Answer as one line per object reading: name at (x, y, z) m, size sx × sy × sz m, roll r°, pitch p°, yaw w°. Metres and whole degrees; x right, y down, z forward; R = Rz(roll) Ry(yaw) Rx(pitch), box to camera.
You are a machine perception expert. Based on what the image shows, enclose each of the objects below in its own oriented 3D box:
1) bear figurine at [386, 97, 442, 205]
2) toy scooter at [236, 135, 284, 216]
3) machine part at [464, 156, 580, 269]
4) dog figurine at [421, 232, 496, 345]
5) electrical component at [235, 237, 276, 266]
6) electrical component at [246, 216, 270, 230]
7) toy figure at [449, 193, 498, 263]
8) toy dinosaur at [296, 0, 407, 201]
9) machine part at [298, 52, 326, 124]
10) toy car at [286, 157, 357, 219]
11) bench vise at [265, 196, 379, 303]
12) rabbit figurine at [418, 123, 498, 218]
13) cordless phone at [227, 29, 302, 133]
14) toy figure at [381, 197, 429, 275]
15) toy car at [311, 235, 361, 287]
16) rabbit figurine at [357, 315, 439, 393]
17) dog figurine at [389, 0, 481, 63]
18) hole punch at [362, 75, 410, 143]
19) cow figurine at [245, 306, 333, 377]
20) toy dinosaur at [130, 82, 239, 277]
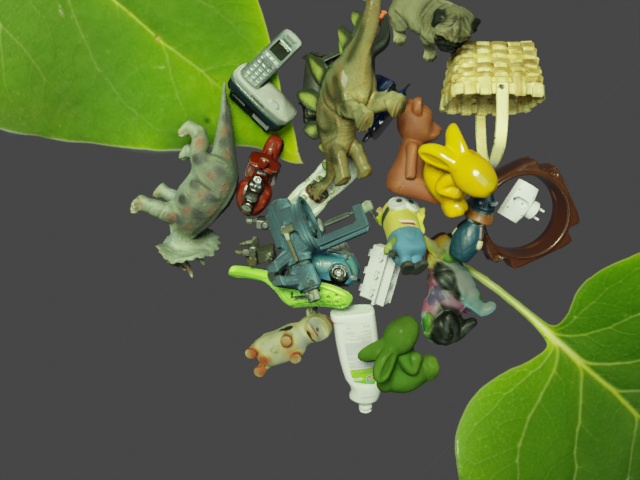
bear figurine at (0.207, -0.183, 1.092) m, size 0.132 × 0.120 × 0.195 m, roll 14°, pitch 97°, yaw -6°
toy scooter at (-0.124, -0.126, 1.097) m, size 0.075 × 0.135 × 0.183 m, roll 22°, pitch 103°, yaw -6°
machine part at (0.420, -0.056, 1.129) m, size 0.201 × 0.087 × 0.201 m, roll -26°, pitch 99°, yaw 7°
dog figurine at (0.255, 0.091, 1.149) m, size 0.191 × 0.108 × 0.219 m, roll -38°, pitch 95°, yaw -9°
electrical component at (-0.135, 0.025, 1.145) m, size 0.078 × 0.102 × 0.045 m, roll -12°, pitch 106°, yaw 6°
electrical component at (-0.115, -0.036, 1.151) m, size 0.094 × 0.063 × 0.021 m, roll 4°, pitch 103°, yaw 1°
toy figure at (0.307, -0.031, 1.072) m, size 0.064 × 0.058 × 0.154 m, roll 24°, pitch 109°, yaw 8°
toy dinosaur at (0.049, -0.265, 0.968) m, size 0.199 × 0.105 × 0.470 m, roll 49°, pitch 135°, yaw 27°
machine part at (-0.004, -0.310, 1.099) m, size 0.084 × 0.039 × 0.138 m, roll -7°, pitch 100°, yaw -10°
toy car at (0.003, -0.112, 1.137) m, size 0.201 × 0.056 × 0.073 m, roll -44°, pitch 98°, yaw 10°
bench vise at (0.001, -0.001, 1.055) m, size 0.241 × 0.128 × 0.224 m, roll -24°, pitch 66°, yaw 10°
rabbit figurine at (0.257, -0.126, 0.961) m, size 0.122 × 0.173 × 0.162 m, roll -35°, pitch 105°, yaw 1°
cordless phone at (-0.083, -0.322, 1.089) m, size 0.146 × 0.089 × 0.184 m, roll 43°, pitch 80°, yaw -10°
toy figure at (0.169, -0.009, 1.102) m, size 0.082 × 0.180 × 0.089 m, roll 19°, pitch 139°, yaw -33°
toy car at (0.015, 0.041, 1.156) m, size 0.162 × 0.109 × 0.103 m, roll 12°, pitch 80°, yaw 10°
rabbit figurine at (0.160, 0.233, 1.140) m, size 0.159 × 0.121 × 0.170 m, roll -20°, pitch 127°, yaw -20°
dog figurine at (0.202, -0.422, 1.000) m, size 0.172 × 0.190 × 0.121 m, roll 27°, pitch 101°, yaw -3°
hole punch at (0.109, -0.270, 1.077) m, size 0.092 × 0.116 × 0.142 m, roll 41°, pitch 99°, yaw 1°
cow figurine at (-0.057, 0.218, 1.188) m, size 0.195 × 0.127 × 0.085 m, roll -26°, pitch 100°, yaw 21°
toy dinosaur at (-0.239, -0.102, 1.096) m, size 0.192 × 0.131 × 0.404 m, roll 35°, pitch 103°, yaw 0°
